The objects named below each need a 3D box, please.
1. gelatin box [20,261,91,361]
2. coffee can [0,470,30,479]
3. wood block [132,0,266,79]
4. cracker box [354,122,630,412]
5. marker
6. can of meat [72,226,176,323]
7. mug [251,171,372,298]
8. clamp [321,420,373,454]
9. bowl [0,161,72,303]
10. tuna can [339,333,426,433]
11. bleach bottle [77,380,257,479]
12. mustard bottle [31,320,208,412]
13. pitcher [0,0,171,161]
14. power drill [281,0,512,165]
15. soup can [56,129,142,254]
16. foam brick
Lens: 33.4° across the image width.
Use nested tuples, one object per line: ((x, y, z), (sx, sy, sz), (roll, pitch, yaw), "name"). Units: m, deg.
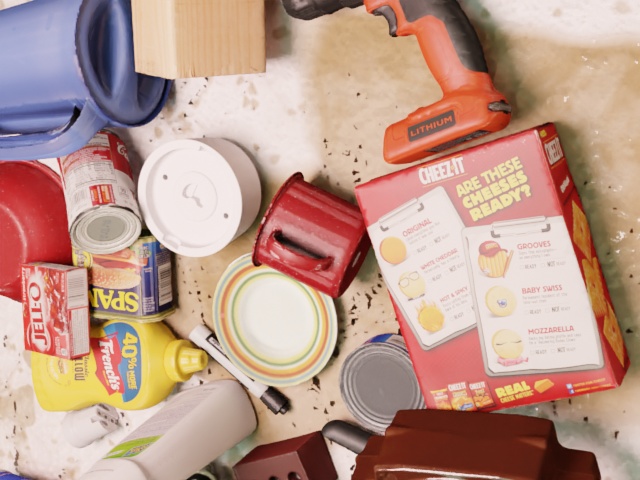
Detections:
((-0.258, 0.068, 1.039), (0.073, 0.030, 0.089), (6, 100, 39), "gelatin box")
((-0.301, 0.314, 1.142), (0.140, 0.102, 0.103), (11, 107, 22), "coffee can")
((-0.105, -0.244, 0.898), (0.090, 0.090, 0.206), (22, 117, 57), "wood block")
((0.143, 0.029, 0.881), (0.164, 0.072, 0.214), (-16, 95, 27), "cracker box")
((-0.078, 0.127, 1.037), (0.121, 0.020, 0.020), (41, 116, 11), "marker")
((-0.194, 0.031, 1.047), (0.102, 0.057, 0.084), (5, 103, 24), "can of meat")
((-0.006, 0.001, 0.920), (0.081, 0.117, 0.093), (26, 108, 11), "mug")
((0.080, 0.209, 0.974), (0.172, 0.039, 0.120), (-18, 100, 23), "clamp")
((-0.321, -0.003, 1.098), (0.162, 0.055, 0.162), (7, 106, 24), "bowl")
((0.062, 0.128, 0.963), (0.086, 0.033, 0.086), (6, 106, 24), "tuna can")
((-0.156, 0.202, 0.962), (0.103, 0.250, 0.068), (-22, 93, 28), "bleach bottle")
((-0.198, 0.123, 1.069), (0.192, 0.058, 0.096), (-5, 83, 25), "mustard bottle")
((-0.273, -0.150, 0.992), (0.243, 0.149, 0.145), (-4, 101, 29), "pitcher")
((0.065, -0.160, 0.863), (0.185, 0.057, 0.187), (-18, 86, 30), "power drill")
((-0.207, -0.046, 1.000), (0.069, 0.068, 0.102), (-42, 47, 27), "soup can")
((-0.033, 0.223, 1.022), (0.078, 0.051, 0.053), (-20, 94, 28), "foam brick")
